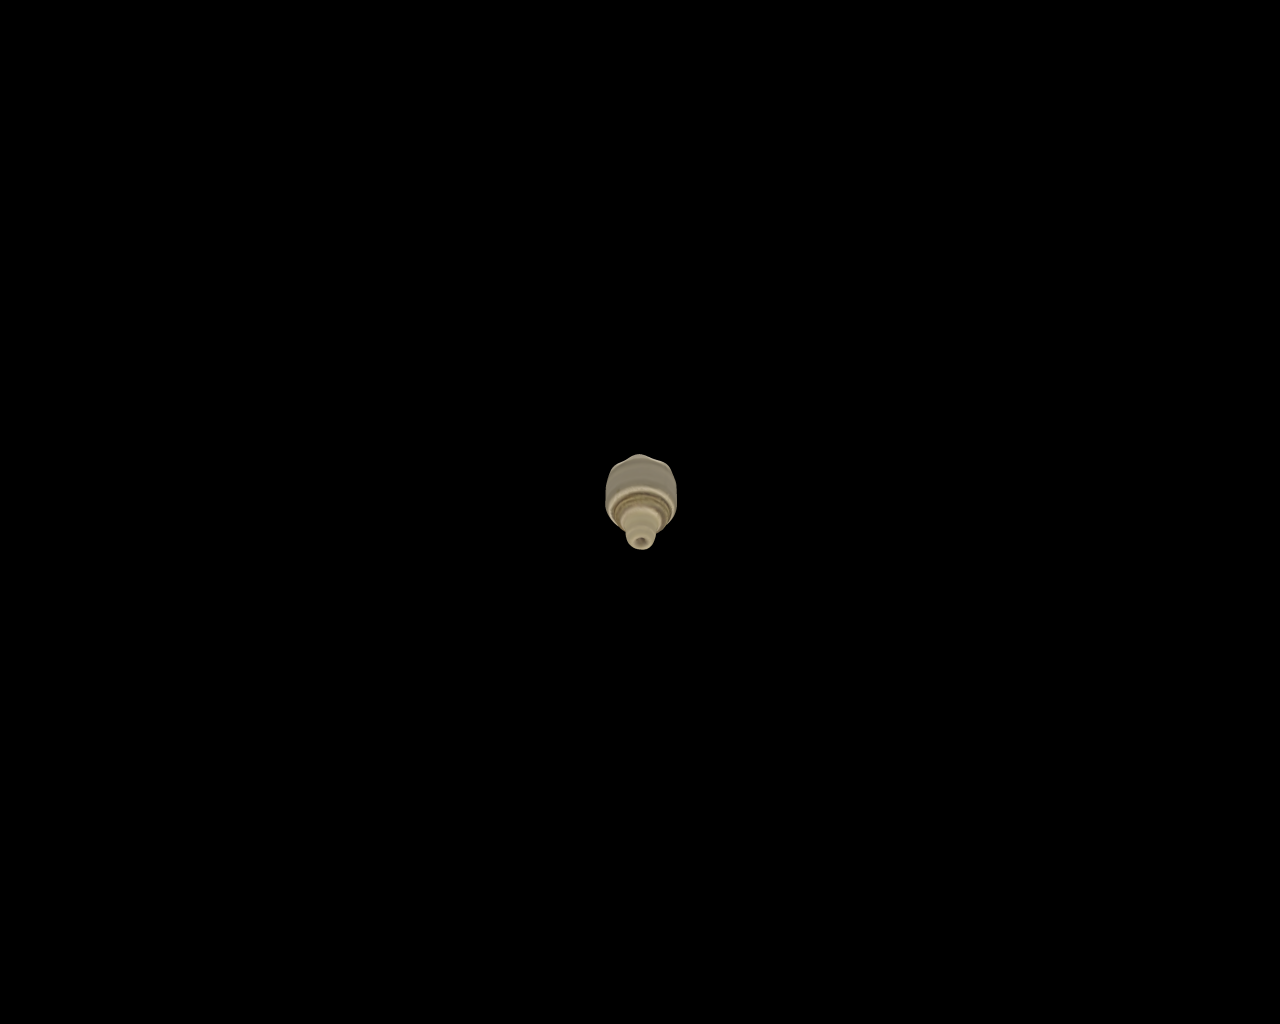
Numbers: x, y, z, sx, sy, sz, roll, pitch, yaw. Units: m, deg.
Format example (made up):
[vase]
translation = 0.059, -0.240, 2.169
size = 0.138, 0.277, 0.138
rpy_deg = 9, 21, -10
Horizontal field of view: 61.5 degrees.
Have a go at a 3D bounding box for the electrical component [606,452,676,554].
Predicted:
[electrical component]
translation = 0.001, -0.003, 0.650
size = 0.043, 0.043, 0.062
rpy_deg = 0, 44, 0
